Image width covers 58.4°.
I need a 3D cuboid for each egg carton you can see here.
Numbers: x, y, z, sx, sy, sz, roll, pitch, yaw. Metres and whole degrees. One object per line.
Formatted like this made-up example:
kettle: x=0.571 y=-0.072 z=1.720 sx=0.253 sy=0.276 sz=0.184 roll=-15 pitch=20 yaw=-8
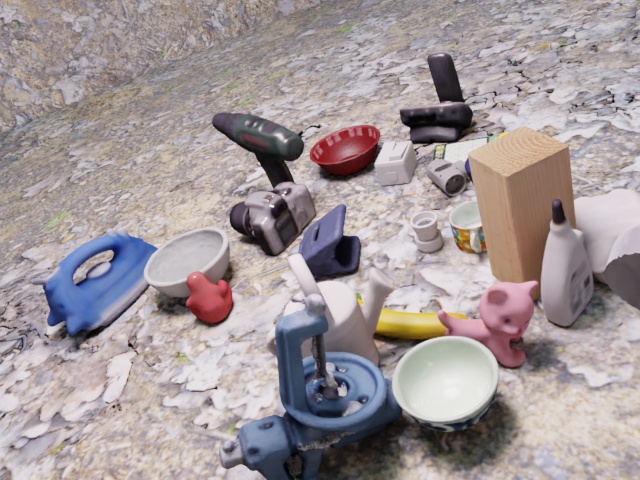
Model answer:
egg carton: x=0.400 y=-0.009 z=0.781 sx=0.107 sy=0.069 sz=0.150 roll=-13 pitch=34 yaw=14

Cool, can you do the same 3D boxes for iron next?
iron: x=-0.417 y=0.056 z=1.098 sx=0.118 sy=0.142 sz=0.259 roll=8 pitch=43 yaw=38

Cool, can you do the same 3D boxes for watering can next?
watering can: x=0.011 y=0.094 z=0.744 sx=0.173 sy=0.194 sz=0.100 roll=-36 pitch=35 yaw=-20

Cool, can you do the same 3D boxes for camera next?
camera: x=-0.104 y=-0.056 z=1.115 sx=0.136 sy=0.101 sz=0.143 roll=9 pitch=44 yaw=39

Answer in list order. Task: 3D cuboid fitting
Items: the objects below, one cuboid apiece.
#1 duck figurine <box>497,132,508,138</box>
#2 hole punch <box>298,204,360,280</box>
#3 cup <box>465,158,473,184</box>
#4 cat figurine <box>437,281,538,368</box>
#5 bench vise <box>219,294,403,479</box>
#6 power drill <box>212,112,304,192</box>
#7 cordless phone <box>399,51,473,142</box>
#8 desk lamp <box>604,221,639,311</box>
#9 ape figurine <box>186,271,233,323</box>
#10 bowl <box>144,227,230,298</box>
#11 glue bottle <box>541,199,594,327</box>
duck figurine: x=0.339 y=-0.148 z=1.002 sx=0.104 sy=0.086 sz=0.078 roll=10 pitch=45 yaw=40
hole punch: x=0.009 y=0.003 z=0.972 sx=0.101 sy=0.091 sz=0.108 roll=-12 pitch=34 yaw=15
cup: x=0.301 y=-0.105 z=0.954 sx=0.118 sy=0.095 sz=0.091 roll=-41 pitch=37 yaw=-26
cat figurine: x=0.206 y=0.095 z=0.699 sx=0.127 sy=0.118 sz=0.067 roll=-11 pitch=34 yaw=17
bench vise: x=-0.017 y=0.175 z=0.620 sx=0.208 sy=0.220 sz=0.121 roll=-39 pitch=37 yaw=-25
power drill: x=-0.112 y=-0.161 z=1.172 sx=0.228 sy=0.209 sz=0.076 roll=13 pitch=47 yaw=42
cordless phone: x=0.232 y=-0.304 z=1.198 sx=0.147 sy=0.185 sz=0.094 roll=0 pitch=39 yaw=31
desk lamp: x=0.392 y=0.025 z=0.604 sx=0.117 sy=0.214 sz=0.204 roll=12 pitch=46 yaw=41
ape figurine: x=-0.193 y=0.090 z=0.964 sx=0.078 sy=0.092 sz=0.076 roll=-21 pitch=33 yaw=1
bowl: x=-0.232 y=0.053 z=1.056 sx=0.167 sy=0.075 sz=0.167 roll=-15 pitch=33 yaw=11
glue bottle: x=0.298 y=0.022 z=0.700 sx=0.078 sy=0.173 sz=0.037 roll=-40 pitch=37 yaw=-25
